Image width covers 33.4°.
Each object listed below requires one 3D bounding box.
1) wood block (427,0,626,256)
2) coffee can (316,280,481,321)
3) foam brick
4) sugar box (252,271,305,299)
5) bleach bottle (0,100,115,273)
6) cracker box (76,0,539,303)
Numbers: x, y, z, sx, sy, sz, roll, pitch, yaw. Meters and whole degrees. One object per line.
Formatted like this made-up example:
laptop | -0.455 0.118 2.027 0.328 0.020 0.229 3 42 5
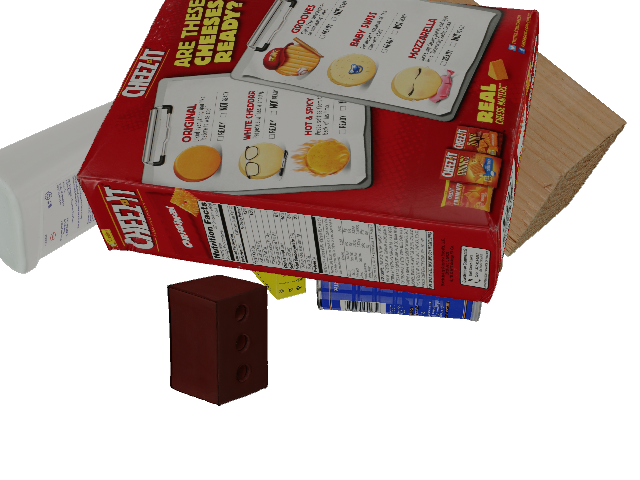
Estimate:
wood block | 0.094 -0.100 0.750 0.090 0.206 0.091 -35 -19 -38
coffee can | 0.072 0.015 0.938 0.140 0.103 0.102 4 0 6
foam brick | -0.072 0.069 0.759 0.051 0.078 0.052 10 17 41
sugar box | -0.053 -0.029 1.259 0.048 0.176 0.093 -13 26 -21
bleach bottle | -0.167 -0.072 0.907 0.068 0.103 0.250 40 51 24
cracker box | 0.002 -0.059 0.581 0.214 0.164 0.072 7 -38 13
